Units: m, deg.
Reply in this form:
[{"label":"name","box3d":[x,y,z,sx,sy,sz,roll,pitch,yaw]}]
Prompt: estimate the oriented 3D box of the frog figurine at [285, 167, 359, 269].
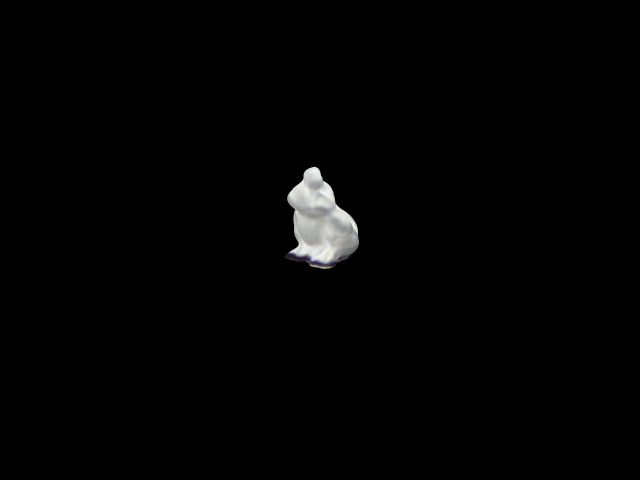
[{"label":"frog figurine","box3d":[0.003,-0.043,0.850,0.123,0.158,0.138,-4,13,-20]}]
